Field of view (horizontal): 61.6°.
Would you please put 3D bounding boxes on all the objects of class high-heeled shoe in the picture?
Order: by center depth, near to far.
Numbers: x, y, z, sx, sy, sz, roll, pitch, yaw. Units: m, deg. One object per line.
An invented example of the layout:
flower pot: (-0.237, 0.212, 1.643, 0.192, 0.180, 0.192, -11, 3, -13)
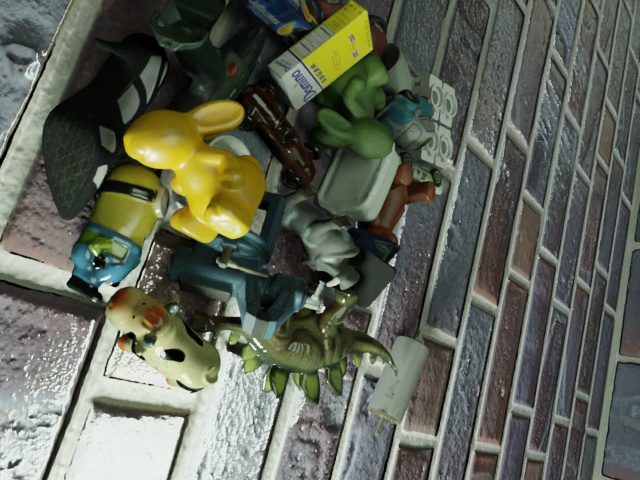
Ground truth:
high-heeled shoe: (-0.266, -0.147, 0.692, 0.145, 0.086, 0.248, -13, 123, -75)

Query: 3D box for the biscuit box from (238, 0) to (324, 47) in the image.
biscuit box: (-0.055, -0.360, 0.830, 0.202, 0.059, 0.062, 5, 78, -66)

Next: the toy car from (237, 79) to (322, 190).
toy car: (-0.062, -0.170, 0.891, 0.202, 0.053, 0.089, 51, 55, -33)

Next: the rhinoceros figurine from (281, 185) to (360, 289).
rhinoceros figurine: (-0.002, -0.003, 0.889, 0.190, 0.112, 0.073, 48, 22, 2)

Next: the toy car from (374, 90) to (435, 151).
toy car: (0.177, -0.228, 1.076, 0.161, 0.109, 0.103, -9, 67, -52)

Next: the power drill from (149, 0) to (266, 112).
power drill: (-0.146, -0.260, 0.727, 0.086, 0.207, 0.232, 27, 74, 3)

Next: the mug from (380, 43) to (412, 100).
mug: (0.140, -0.315, 1.071, 0.107, 0.081, 0.109, 38, 61, -50)

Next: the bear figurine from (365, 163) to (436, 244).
bear figurine: (0.133, -0.035, 1.044, 0.120, 0.132, 0.196, 30, 65, -38)

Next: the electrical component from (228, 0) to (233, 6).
electrical component: (-0.130, -0.410, 0.814, 0.078, 0.045, 0.102, 36, 67, -42)

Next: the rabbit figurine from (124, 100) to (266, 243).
rabbit figurine: (-0.148, -0.099, 0.655, 0.173, 0.122, 0.162, 36, 71, -29)

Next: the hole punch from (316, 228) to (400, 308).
hole punch: (0.074, 0.040, 0.971, 0.116, 0.142, 0.092, 35, 36, -2)

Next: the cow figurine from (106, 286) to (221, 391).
cow figurine: (-0.203, 0.133, 0.706, 0.194, 0.127, 0.085, 54, 53, -36)

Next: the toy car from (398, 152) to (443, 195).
toy car: (0.186, -0.137, 1.127, 0.201, 0.074, 0.056, 16, 80, -45)

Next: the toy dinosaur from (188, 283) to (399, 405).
toy dinosaur: (-0.012, 0.173, 0.926, 0.471, 0.105, 0.198, 11, 90, -37)

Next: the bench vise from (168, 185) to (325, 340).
bench vise: (-0.092, 0.013, 0.785, 0.128, 0.224, 0.241, 92, 9, -55)

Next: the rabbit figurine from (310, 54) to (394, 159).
rabbit figurine: (0.064, -0.218, 0.937, 0.159, 0.121, 0.170, -15, 70, -14)

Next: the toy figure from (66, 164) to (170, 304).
toy figure: (-0.258, -0.012, 0.678, 0.089, 0.082, 0.180, 44, 64, -40)

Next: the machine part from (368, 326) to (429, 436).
machine part: (0.165, 0.291, 1.124, 0.079, 0.079, 0.243, 47, 61, -36)

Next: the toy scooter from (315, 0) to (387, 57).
toy scooter: (0.049, -0.361, 0.978, 0.183, 0.075, 0.135, 18, 79, -41)
